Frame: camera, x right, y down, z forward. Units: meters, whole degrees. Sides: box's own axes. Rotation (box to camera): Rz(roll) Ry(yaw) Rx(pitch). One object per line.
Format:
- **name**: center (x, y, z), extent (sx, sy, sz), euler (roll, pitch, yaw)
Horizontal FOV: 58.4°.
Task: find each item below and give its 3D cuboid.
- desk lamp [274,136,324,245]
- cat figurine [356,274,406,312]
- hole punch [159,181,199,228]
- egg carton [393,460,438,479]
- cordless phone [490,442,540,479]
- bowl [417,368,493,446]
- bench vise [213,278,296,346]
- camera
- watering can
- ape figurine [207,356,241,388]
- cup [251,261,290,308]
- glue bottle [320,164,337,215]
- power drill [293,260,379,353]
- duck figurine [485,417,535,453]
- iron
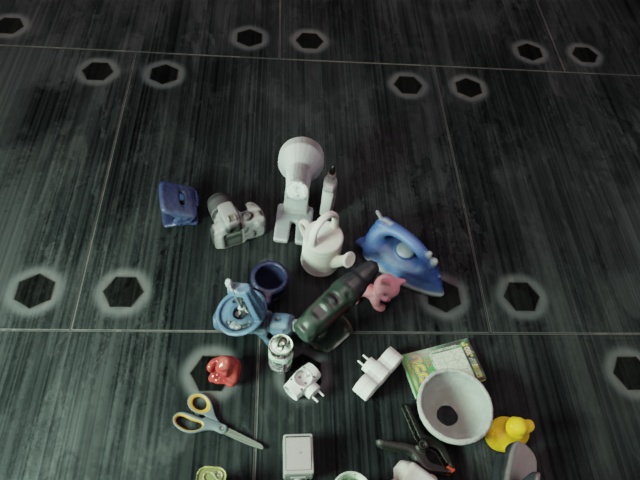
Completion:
- **desk lamp**: center (-0.055, -0.127, 1.473), extent (0.118, 0.213, 0.203), euler (5, 56, -2)
- **cat figurine**: center (0.138, 0.115, 1.386), extent (0.127, 0.118, 0.067), euler (13, 56, 4)
- **hole punch**: center (-0.367, -0.098, 1.496), extent (0.101, 0.091, 0.108), euler (-7, 57, -10)
- **egg carton**: center (0.200, 0.520, 1.147), extent (0.150, 0.069, 0.107), euler (33, 59, 16)
- **cordless phone**: center (0.407, 0.468, 1.133), extent (0.094, 0.185, 0.148), euler (17, 56, 6)
- **bowl**: center (0.287, 0.372, 1.253), extent (0.167, 0.075, 0.167), euler (3, 56, -4)
- **bench vise**: center (-0.138, 0.149, 1.273), extent (0.207, 0.220, 0.121), euler (-3, 56, -7)
- **camera**: center (-0.226, -0.068, 1.484), extent (0.143, 0.101, 0.136), euler (-20, 60, -18)
- **watering can**: center (0.014, 0.004, 1.403), extent (0.172, 0.194, 0.101), euler (22, 57, 10)
- **ape figurine**: center (-0.207, 0.281, 1.254), extent (0.076, 0.092, 0.077), euler (-31, 64, -23)
- **cup**: center (-0.120, 0.122, 1.369), extent (0.091, 0.095, 0.117), euler (4, 56, -3)
- **glue bottle**: center (0.026, -0.139, 1.513), extent (0.037, 0.173, 0.078), euler (10, 56, 2)
- **power drill**: center (0.036, 0.161, 1.290), extent (0.075, 0.208, 0.230), euler (41, 62, 21)
- **duck figurine**: center (0.411, 0.411, 1.232), extent (0.104, 0.086, 0.077), euler (-7, 57, -10)
- **iron**: center (0.221, 0.030, 1.438), extent (0.257, 0.141, 0.119), euler (36, 60, 18)
